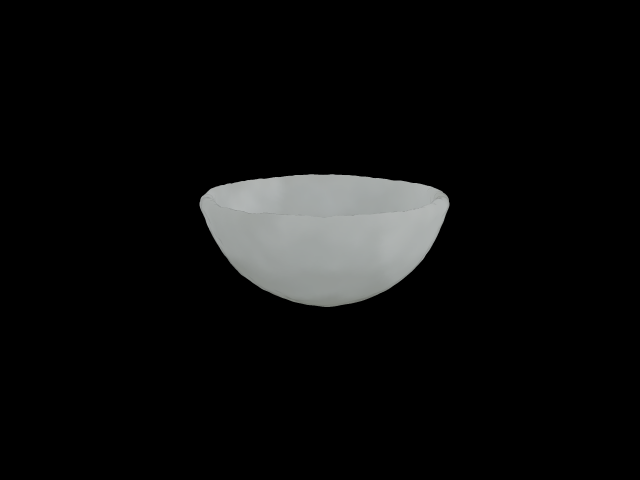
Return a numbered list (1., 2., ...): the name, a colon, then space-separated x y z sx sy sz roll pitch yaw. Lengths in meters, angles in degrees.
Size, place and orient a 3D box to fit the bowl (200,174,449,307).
1. bowl: 0.004 0.001 0.400 0.167 0.075 0.167 0 15 0
